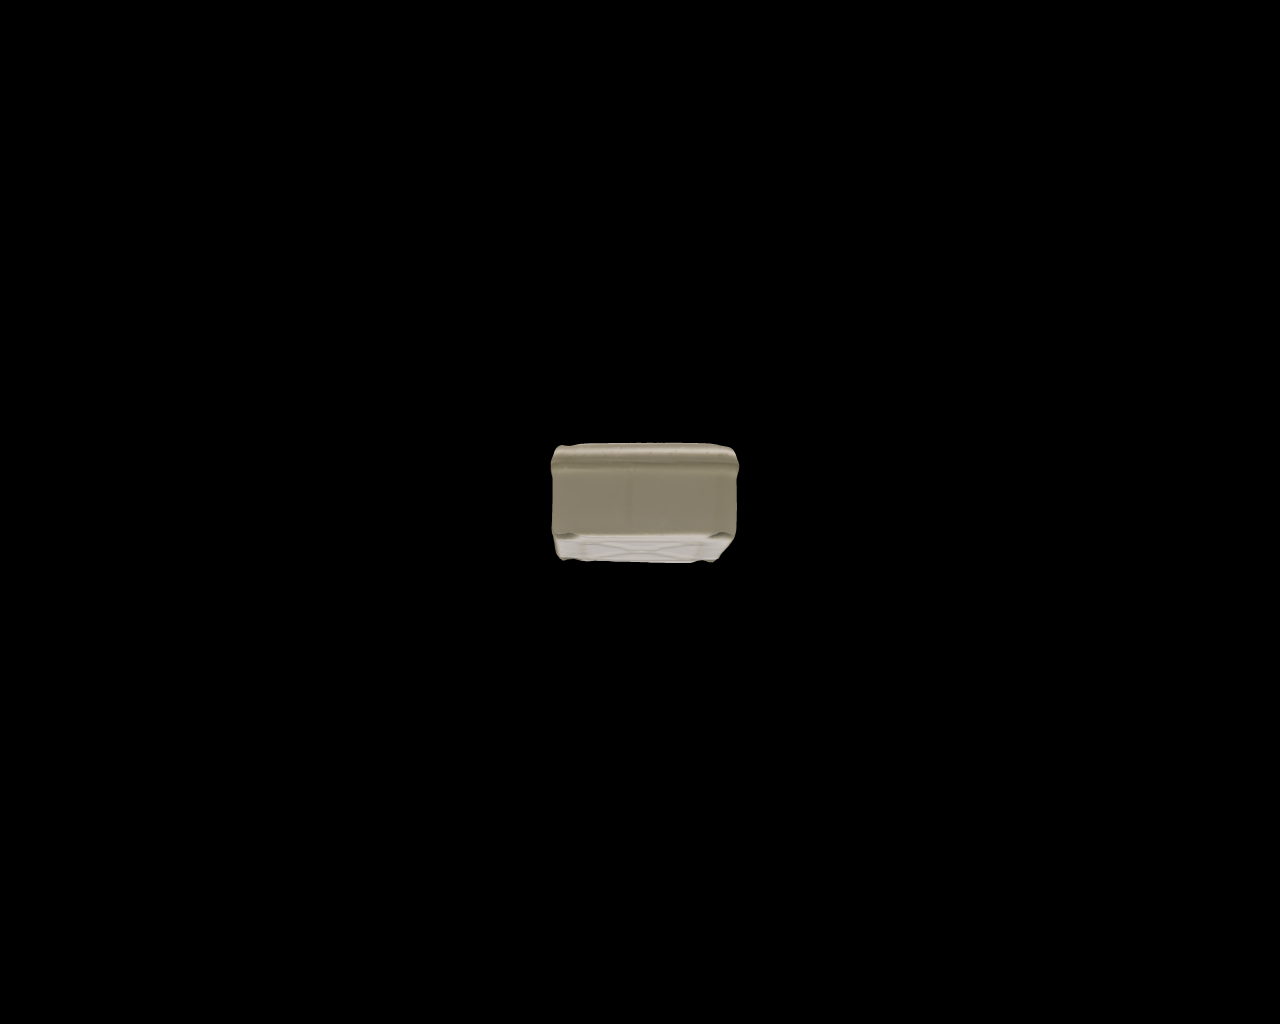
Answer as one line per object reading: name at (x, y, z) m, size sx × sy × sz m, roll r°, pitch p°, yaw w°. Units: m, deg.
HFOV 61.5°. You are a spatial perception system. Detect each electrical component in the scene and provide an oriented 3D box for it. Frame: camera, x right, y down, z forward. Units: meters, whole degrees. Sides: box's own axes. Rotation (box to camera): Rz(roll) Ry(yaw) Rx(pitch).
electrical component at (0.001, -0.003, 0.650) m, size 0.109 × 0.056 × 0.108 m, roll 0°, pitch -11°, yaw -2°
